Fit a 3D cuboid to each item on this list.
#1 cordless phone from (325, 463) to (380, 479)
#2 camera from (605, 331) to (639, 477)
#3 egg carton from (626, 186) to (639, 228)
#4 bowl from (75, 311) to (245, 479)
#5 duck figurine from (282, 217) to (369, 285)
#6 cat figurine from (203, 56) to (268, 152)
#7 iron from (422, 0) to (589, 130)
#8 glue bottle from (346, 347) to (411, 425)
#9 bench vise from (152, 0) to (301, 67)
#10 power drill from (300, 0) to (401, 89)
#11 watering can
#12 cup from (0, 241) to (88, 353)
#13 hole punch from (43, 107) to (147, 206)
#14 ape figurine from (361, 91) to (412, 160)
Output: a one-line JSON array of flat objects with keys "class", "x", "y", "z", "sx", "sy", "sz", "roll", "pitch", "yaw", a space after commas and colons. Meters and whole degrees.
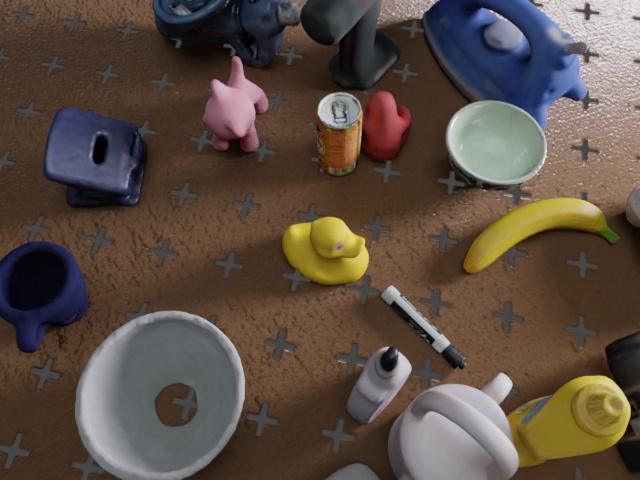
[{"class": "cordless phone", "x": 0.046, "y": 0.264, "z": 0.480, "sx": 0.094, "sy": 0.185, "sz": 0.147, "roll": -34, "pitch": 69, "yaw": -14}, {"class": "camera", "x": 0.365, "y": 0.153, "z": 0.574, "sx": 0.143, "sy": 0.101, "sz": 0.136, "roll": -16, "pitch": 66, "yaw": -6}, {"class": "egg carton", "x": 0.430, "y": -0.006, "z": 0.663, "sx": 0.107, "sy": 0.069, "sz": 0.150, "roll": -16, "pitch": 66, "yaw": -6}, {"class": "bowl", "x": -0.156, "y": 0.163, "z": 0.590, "sx": 0.167, "sy": 0.075, "sz": 0.167, "roll": 0, "pitch": 65, "yaw": 1}, {"class": "duck figurine", "x": 0.006, "y": 0.002, "z": 0.656, "sx": 0.104, "sy": 0.086, "sz": 0.077, "roll": 18, "pitch": 67, "yaw": 9}, {"class": "cat figurine", "x": -0.109, "y": -0.169, "z": 0.718, "sx": 0.067, "sy": 0.118, "sz": 0.128, "roll": 4, "pitch": 65, "yaw": 3}, {"class": "iron", "x": 0.232, "y": -0.269, "z": 0.747, "sx": 0.119, "sy": 0.141, "sz": 0.258, "roll": -37, "pitch": 70, "yaw": -15}, {"class": "glue bottle", "x": 0.060, "y": 0.131, "z": 0.548, "sx": 0.037, "sy": 0.173, "sz": 0.078, "roll": 36, "pitch": 71, "yaw": 16}, {"class": "bench vise", "x": -0.129, "y": -0.338, "z": 0.740, "sx": 0.207, "sy": 0.220, "sz": 0.121, "roll": -2, "pitch": 65, "yaw": 0}, {"class": "power drill", "x": 0.065, "y": -0.304, "z": 0.728, "sx": 0.075, "sy": 0.208, "sz": 0.230, "roll": 35, "pitch": 70, "yaw": 16}, {"class": "watering can", "x": 0.116, "y": 0.188, "z": 0.510, "sx": 0.100, "sy": 0.194, "sz": 0.173, "roll": 20, "pitch": 67, "yaw": 10}, {"class": "cup", "x": -0.294, "y": 0.072, "z": 0.622, "sx": 0.091, "sy": 0.095, "sz": 0.117, "roll": -4, "pitch": 65, "yaw": -1}, {"class": "hole punch", "x": -0.272, "y": -0.104, "z": 0.705, "sx": 0.101, "sy": 0.091, "sz": 0.108, "roll": -1, "pitch": 65, "yaw": 1}, {"class": "ape figurine", "x": 0.079, "y": -0.151, "z": 0.722, "sx": 0.077, "sy": 0.092, "sz": 0.076, "roll": 4, "pitch": 65, "yaw": 3}]
